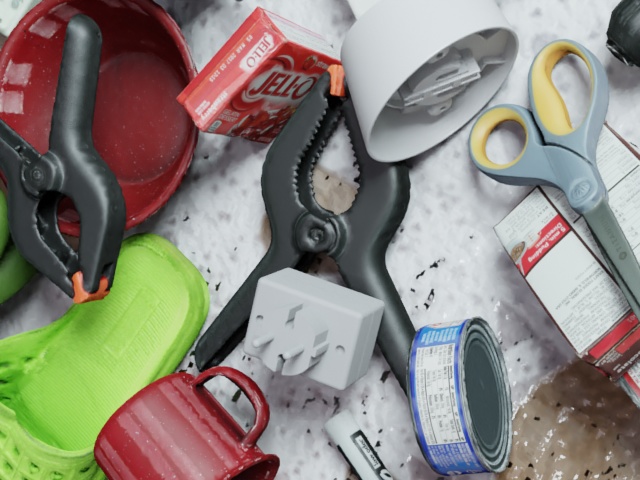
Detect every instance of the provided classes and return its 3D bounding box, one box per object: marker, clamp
[{"bbox_3d":[0.042,0.157,0.641,0.020,0.020,0.121,-39,76,19],"label":"marker"},{"bbox_3d":[-0.157,-0.049,0.652,0.120,0.039,0.171,-30,85,26],"label":"clamp"},{"bbox_3d":[-0.004,0.001,0.649,0.165,0.036,0.210,2,95,23],"label":"clamp"}]

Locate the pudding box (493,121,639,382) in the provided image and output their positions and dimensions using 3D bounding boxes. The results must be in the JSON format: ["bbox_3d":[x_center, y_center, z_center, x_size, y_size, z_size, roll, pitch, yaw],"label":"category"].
[{"bbox_3d":[0.150,0.003,0.552,0.090,0.039,0.113,-46,39,16],"label":"pudding box"}]

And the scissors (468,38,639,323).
[{"bbox_3d":[0.121,-0.021,0.554,0.096,0.016,0.201,-29,45,37],"label":"scissors"}]

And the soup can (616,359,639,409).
[{"bbox_3d":[0.206,0.051,0.543,0.102,0.068,0.068,-43,75,17],"label":"soup can"}]

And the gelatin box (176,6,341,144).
[{"bbox_3d":[-0.033,-0.094,0.631,0.073,0.089,0.030,-44,74,17],"label":"gelatin box"}]

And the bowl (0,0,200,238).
[{"bbox_3d":[-0.136,-0.082,0.693,0.162,0.055,0.162,0,91,23],"label":"bowl"}]

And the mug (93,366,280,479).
[{"bbox_3d":[-0.078,0.128,0.655,0.081,0.093,0.117,45,108,22],"label":"mug"}]

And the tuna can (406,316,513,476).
[{"bbox_3d":[0.078,0.087,0.589,0.034,0.086,0.086,-11,86,24],"label":"tuna can"}]

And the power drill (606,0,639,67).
[{"bbox_3d":[0.262,-0.112,0.522,0.185,0.057,0.188,-46,74,17],"label":"power drill"}]

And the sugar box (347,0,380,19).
[{"bbox_3d":[0.087,-0.193,0.603,0.176,0.048,0.093,-28,80,24],"label":"sugar box"}]
